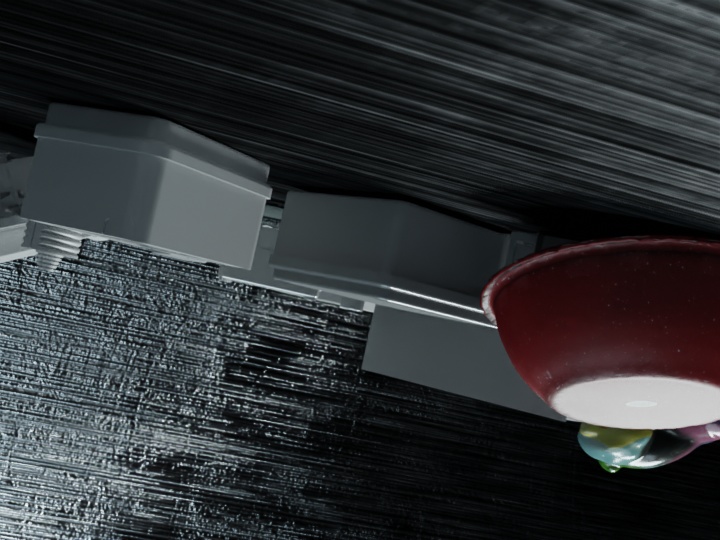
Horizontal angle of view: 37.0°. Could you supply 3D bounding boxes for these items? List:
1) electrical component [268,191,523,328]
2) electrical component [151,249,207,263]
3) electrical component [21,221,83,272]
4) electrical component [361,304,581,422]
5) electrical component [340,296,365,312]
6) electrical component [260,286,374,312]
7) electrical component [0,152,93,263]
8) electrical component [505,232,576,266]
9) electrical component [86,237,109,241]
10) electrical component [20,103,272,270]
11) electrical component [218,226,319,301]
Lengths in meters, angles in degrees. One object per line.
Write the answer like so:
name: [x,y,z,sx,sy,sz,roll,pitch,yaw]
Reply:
electrical component: [0.021,-0.007,0.641,0.109,0.056,0.109,15,176,-41]
electrical component: [-0.154,-0.030,1.049,0.076,0.047,0.083,14,177,-22]
electrical component: [-0.178,-0.039,0.640,0.043,0.081,0.043,13,177,1]
electrical component: [0.099,0.044,0.811,0.186,0.105,0.060,10,177,42]
electrical component: [0.000,0.000,0.816,0.048,0.062,0.048,13,177,1]
electrical component: [-0.030,0.002,1.031,0.113,0.057,0.078,11,177,23]
electrical component: [-0.231,-0.037,0.679,0.079,0.063,0.121,-15,-177,36]
electrical component: [0.125,0.007,0.615,0.081,0.042,0.064,12,177,20]
electrical component: [-0.193,-0.051,0.822,0.079,0.044,0.077,0,168,7]
electrical component: [-0.104,-0.040,0.542,0.078,0.057,0.113,11,178,25]
electrical component: [-0.063,-0.012,0.873,0.096,0.061,0.062,13,177,-7]
